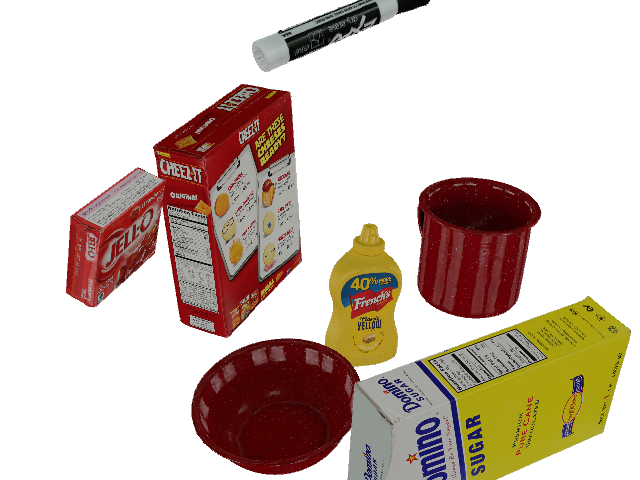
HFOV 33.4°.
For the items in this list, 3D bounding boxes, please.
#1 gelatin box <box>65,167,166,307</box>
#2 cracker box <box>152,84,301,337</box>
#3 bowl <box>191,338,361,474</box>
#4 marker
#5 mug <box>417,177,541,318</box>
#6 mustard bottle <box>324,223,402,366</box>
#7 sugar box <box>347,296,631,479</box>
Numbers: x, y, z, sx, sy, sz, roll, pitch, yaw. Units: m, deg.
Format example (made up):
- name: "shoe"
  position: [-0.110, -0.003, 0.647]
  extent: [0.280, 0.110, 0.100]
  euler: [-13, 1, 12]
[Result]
- name: "gelatin box"
  position: [-0.154, -0.003, 0.803]
  extent: [0.030, 0.073, 0.089]
  euler: [24, 36, 13]
- name: "cracker box"
  position: [-0.092, -0.033, 1.118]
  extent: [0.072, 0.214, 0.164]
  euler: [13, 36, 26]
- name: "bowl"
  position: [-0.038, 0.167, 1.009]
  extent: [0.162, 0.055, 0.162]
  euler: [-5, 38, 4]
- name: "marker"
  position: [0.016, -0.131, 0.636]
  extent: [0.121, 0.020, 0.020]
  euler: [-26, 9, -19]
- name: "mug"
  position: [0.113, 0.002, 0.842]
  extent: [0.093, 0.081, 0.117]
  euler: [-15, 34, -29]
- name: "mustard bottle"
  position: [0.059, 0.069, 1.397]
  extent: [0.096, 0.192, 0.058]
  euler: [-4, 24, -16]
- name: "sugar box"
  position: [0.103, 0.104, 0.650]
  extent: [0.176, 0.093, 0.048]
  euler: [-19, 41, -26]
